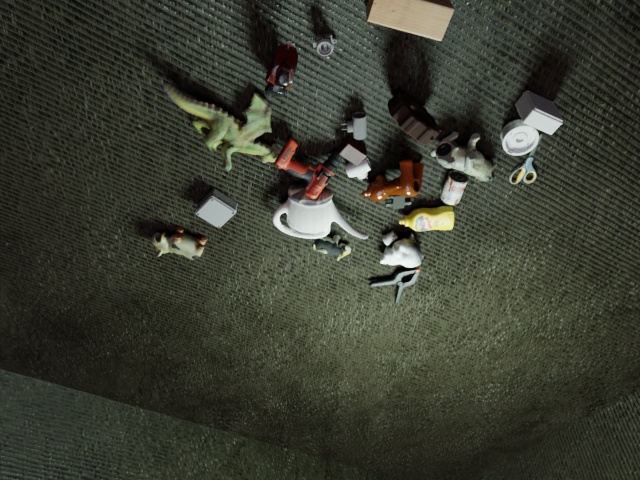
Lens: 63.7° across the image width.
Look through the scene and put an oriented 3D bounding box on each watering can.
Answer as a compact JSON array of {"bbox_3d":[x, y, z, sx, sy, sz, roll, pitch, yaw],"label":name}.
[{"bbox_3d":[0.006,-0.091,1.811,0.348,0.106,0.219,4,132,0],"label":"watering can"}]

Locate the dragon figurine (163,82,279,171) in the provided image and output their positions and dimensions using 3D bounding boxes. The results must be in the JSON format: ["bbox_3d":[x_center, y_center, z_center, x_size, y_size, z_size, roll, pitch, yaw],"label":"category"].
[{"bbox_3d":[-0.266,-0.371,1.593,0.242,0.125,0.402,-32,128,5],"label":"dragon figurine"}]

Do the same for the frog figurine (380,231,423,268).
[{"bbox_3d":[0.300,0.059,1.934,0.159,0.125,0.135,-26,147,9],"label":"frog figurine"}]
